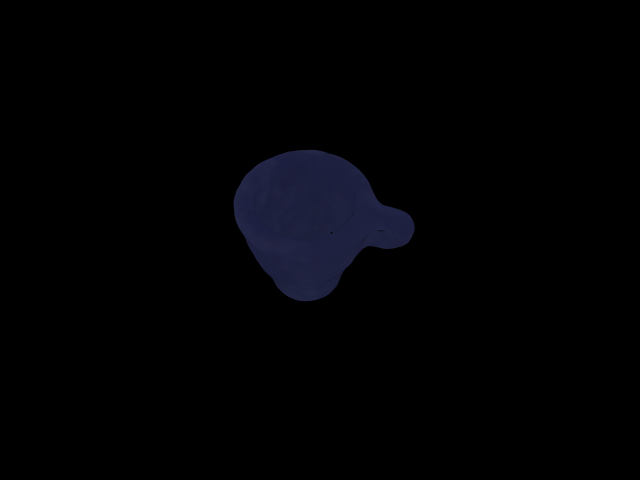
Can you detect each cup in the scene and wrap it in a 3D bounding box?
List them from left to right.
[{"bbox_3d":[0.004,0.001,0.400,0.117,0.095,0.092,10,54,8],"label":"cup"}]
